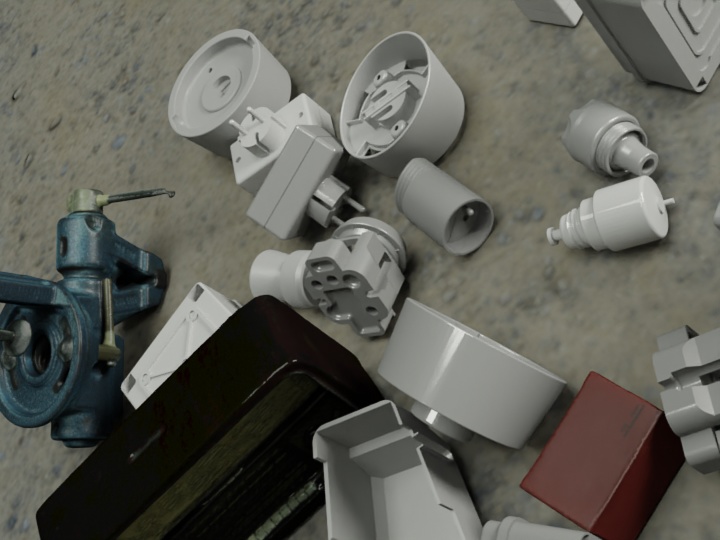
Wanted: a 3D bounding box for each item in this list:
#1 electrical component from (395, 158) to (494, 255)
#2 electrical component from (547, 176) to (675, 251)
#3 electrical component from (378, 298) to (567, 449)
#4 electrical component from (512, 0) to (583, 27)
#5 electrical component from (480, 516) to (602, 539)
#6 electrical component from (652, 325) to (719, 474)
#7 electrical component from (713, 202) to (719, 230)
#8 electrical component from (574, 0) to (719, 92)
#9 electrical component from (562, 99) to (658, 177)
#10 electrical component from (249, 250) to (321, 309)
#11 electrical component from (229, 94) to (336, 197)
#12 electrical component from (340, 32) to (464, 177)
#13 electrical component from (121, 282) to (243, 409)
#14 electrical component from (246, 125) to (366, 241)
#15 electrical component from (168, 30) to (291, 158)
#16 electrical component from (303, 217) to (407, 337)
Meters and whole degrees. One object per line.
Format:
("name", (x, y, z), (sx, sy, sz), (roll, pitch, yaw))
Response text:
("electrical component", (0.053, -0.048, 0.764), (0.043, 0.043, 0.081), (-52, 44, 4))
("electrical component", (0.154, -0.031, 0.670), (0.078, 0.040, 0.040), (-17, 55, 33))
("electrical component", (0.062, 0.068, 0.646), (0.108, 0.108, 0.060), (29, 92, 46))
("electrical component", (0.140, -0.233, 0.776), (0.047, 0.076, 0.083), (24, 82, 46))
("electrical component", (0.094, 0.193, 0.561), (0.057, 0.078, 0.113), (0, 66, 37))
("electrical component", (0.196, 0.061, 0.568), (0.057, 0.058, 0.078), (-27, 50, 30))
("electrical component", (0.229, -0.034, 0.568), (0.061, 0.096, 0.061), (14, 74, 45))
("electrical component", (0.188, -0.173, 0.673), (0.057, 0.113, 0.078), (26, 84, 43))
("electrical component", (0.163, -0.080, 0.689), (0.043, 0.043, 0.062), (-51, 45, 5))
("electrical component", (-0.050, 0.007, 0.818), (0.055, 0.045, 0.045), (1, 67, 41))
("electrical component", (-0.075, -0.109, 0.885), (0.083, 0.076, 0.047), (-32, 49, 22))
("electrical component", (0.028, -0.122, 0.814), (0.099, 0.064, 0.099), (-20, 54, 31))
("electrical component", (-0.114, 0.083, 0.819), (0.108, 0.056, 0.109), (-53, 44, 2))
("electrical component", (-0.032, -0.058, 0.836), (0.076, 0.047, 0.083), (34, 105, 10))
("electrical component", (-0.110, -0.150, 0.951), (0.108, 0.060, 0.108), (-21, 54, 31))
("electrical component", (0.000, 0.000, 0.763), (0.058, 0.078, 0.057), (-10, 39, 36))
